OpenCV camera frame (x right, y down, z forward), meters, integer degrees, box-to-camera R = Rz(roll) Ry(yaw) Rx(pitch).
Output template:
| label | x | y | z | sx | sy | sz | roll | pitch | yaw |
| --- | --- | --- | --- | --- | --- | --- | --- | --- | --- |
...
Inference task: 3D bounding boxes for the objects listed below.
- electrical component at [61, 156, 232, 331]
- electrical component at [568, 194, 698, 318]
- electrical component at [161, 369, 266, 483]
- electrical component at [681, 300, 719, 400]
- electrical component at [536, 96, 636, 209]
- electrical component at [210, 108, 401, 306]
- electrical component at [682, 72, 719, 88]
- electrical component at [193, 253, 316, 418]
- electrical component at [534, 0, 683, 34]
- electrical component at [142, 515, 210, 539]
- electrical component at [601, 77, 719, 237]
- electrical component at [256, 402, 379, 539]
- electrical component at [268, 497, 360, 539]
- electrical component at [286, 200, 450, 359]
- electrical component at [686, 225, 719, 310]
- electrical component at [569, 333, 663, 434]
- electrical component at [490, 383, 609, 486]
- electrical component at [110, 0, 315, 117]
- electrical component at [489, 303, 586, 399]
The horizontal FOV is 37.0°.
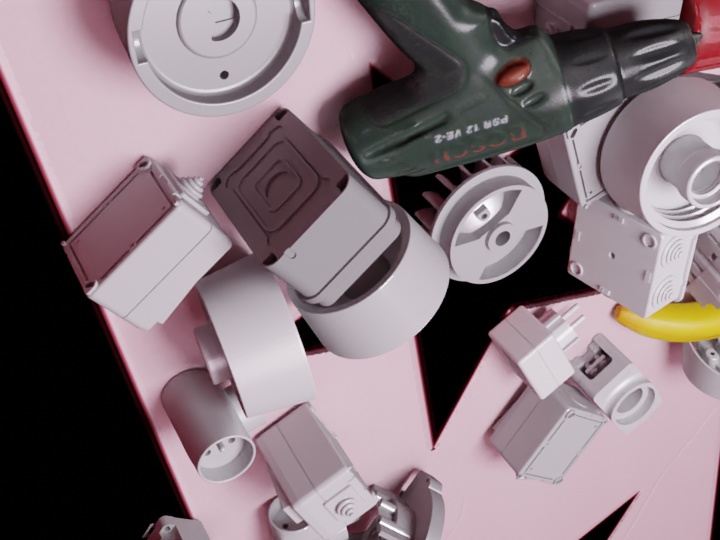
| label | x | y | z | sx | sy | sz | roll | pitch | yaw |
| --- | --- | --- | --- | --- | --- | --- | --- | --- | --- |
| electrical component | -0.126 | -0.019 | 0.672 | 0.096 | 0.061 | 0.061 | -45 | 135 | 5 |
| electrical component | 0.218 | -0.020 | 0.867 | 0.048 | 0.100 | 0.099 | -27 | 135 | -31 |
| electrical component | -0.094 | 0.103 | 0.775 | 0.079 | 0.077 | 0.043 | -26 | 133 | -14 |
| electrical component | 0.358 | 0.075 | 1.033 | 0.099 | 0.099 | 0.064 | -21 | 138 | -18 |
| electrical component | 0.164 | -0.106 | 0.791 | 0.062 | 0.061 | 0.096 | -32 | 134 | -7 |
| electrical component | -0.035 | -0.040 | 0.678 | 0.078 | 0.113 | 0.057 | -46 | 132 | 6 |
| electrical component | 0.250 | -0.113 | 0.830 | 0.080 | 0.080 | 0.051 | -30 | 129 | -10 |
| electrical component | -0.078 | 0.048 | 0.725 | 0.060 | 0.108 | 0.108 | -21 | 132 | -10 |
| electrical component | 0.164 | -0.177 | 0.737 | 0.096 | 0.061 | 0.061 | -17 | 131 | -21 |
| electrical component | -0.140 | 0.230 | 0.851 | 0.081 | 0.063 | 0.042 | 21 | 110 | -41 |
| electrical component | 0.233 | -0.075 | 0.759 | 0.108 | 0.060 | 0.108 | -10 | 124 | -15 |
| electrical component | -0.035 | 0.164 | 0.845 | 0.061 | 0.096 | 0.061 | -36 | 135 | -3 |
| electrical component | -0.036 | 0.223 | 0.926 | 0.079 | 0.044 | 0.077 | -22 | 132 | -17 |
| electrical component | 0.000 | 0.000 | 0.739 | 0.108 | 0.108 | 0.060 | -40 | 129 | 0 |
| electrical component | 0.330 | -0.033 | 0.890 | 0.105 | 0.060 | 0.186 | -37 | 167 | -4 |
| electrical component | 0.241 | 0.110 | 1.009 | 0.050 | 0.055 | 0.089 | -44 | 135 | 3 |
| electrical component | 0.167 | 0.150 | 0.988 | 0.062 | 0.061 | 0.096 | 20 | 110 | -41 |
| electrical component | -0.086 | -0.147 | 0.600 | 0.108 | 0.060 | 0.108 | -17 | 131 | -21 |
| electrical component | 0.162 | 0.059 | 0.927 | 0.077 | 0.047 | 0.065 | -40 | 136 | -2 |
